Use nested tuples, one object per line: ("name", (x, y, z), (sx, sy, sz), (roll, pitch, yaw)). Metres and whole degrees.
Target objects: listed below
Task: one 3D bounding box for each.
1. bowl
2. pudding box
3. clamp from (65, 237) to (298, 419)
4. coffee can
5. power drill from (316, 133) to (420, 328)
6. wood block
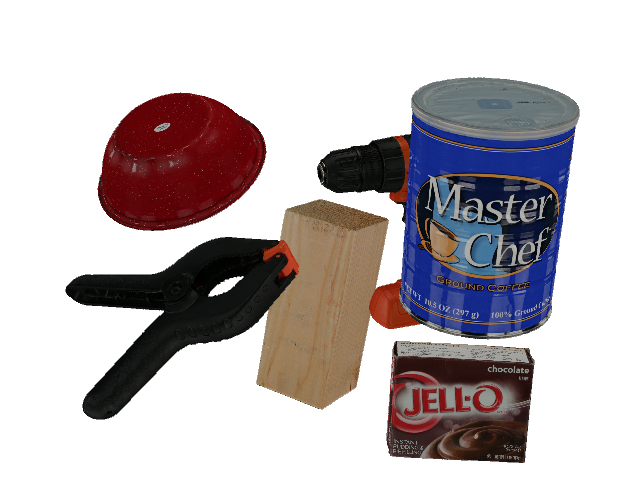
("bowl", (-0.134, -0.084, 0.962), (0.162, 0.162, 0.055), (0, -44, 19))
("pudding box", (0.112, 0.130, 0.865), (0.113, 0.090, 0.039), (2, 20, 1))
("clamp", (-0.096, 0.053, 0.727), (0.171, 0.120, 0.039), (-19, -35, 11))
("coffee can", (0.105, -0.023, 0.685), (0.103, 0.140, 0.103), (1, 25, -1))
("power drill", (0.086, -0.011, 1.021), (0.184, 0.188, 0.057), (-8, 26, -16))
("wood block", (0.001, 0.068, 1.193), (0.090, 0.206, 0.090), (17, 17, 24))
